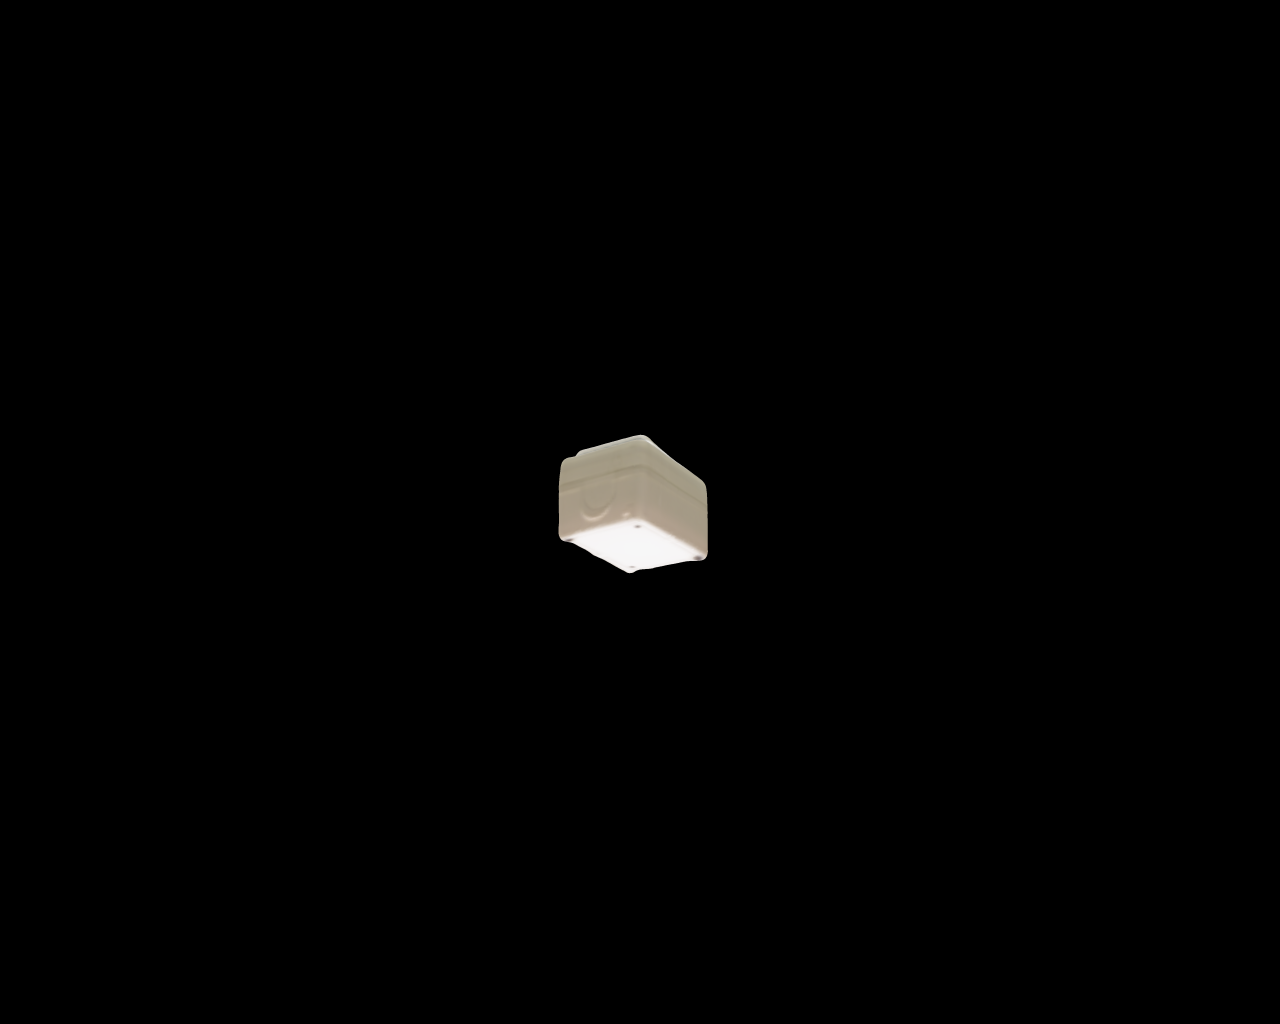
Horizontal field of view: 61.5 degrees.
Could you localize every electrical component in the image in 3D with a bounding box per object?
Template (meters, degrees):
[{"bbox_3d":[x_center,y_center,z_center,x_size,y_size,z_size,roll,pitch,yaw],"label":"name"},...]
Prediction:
[{"bbox_3d":[0.001,-0.003,0.650,0.061,0.061,0.096,-13,-26,29],"label":"electrical component"}]
